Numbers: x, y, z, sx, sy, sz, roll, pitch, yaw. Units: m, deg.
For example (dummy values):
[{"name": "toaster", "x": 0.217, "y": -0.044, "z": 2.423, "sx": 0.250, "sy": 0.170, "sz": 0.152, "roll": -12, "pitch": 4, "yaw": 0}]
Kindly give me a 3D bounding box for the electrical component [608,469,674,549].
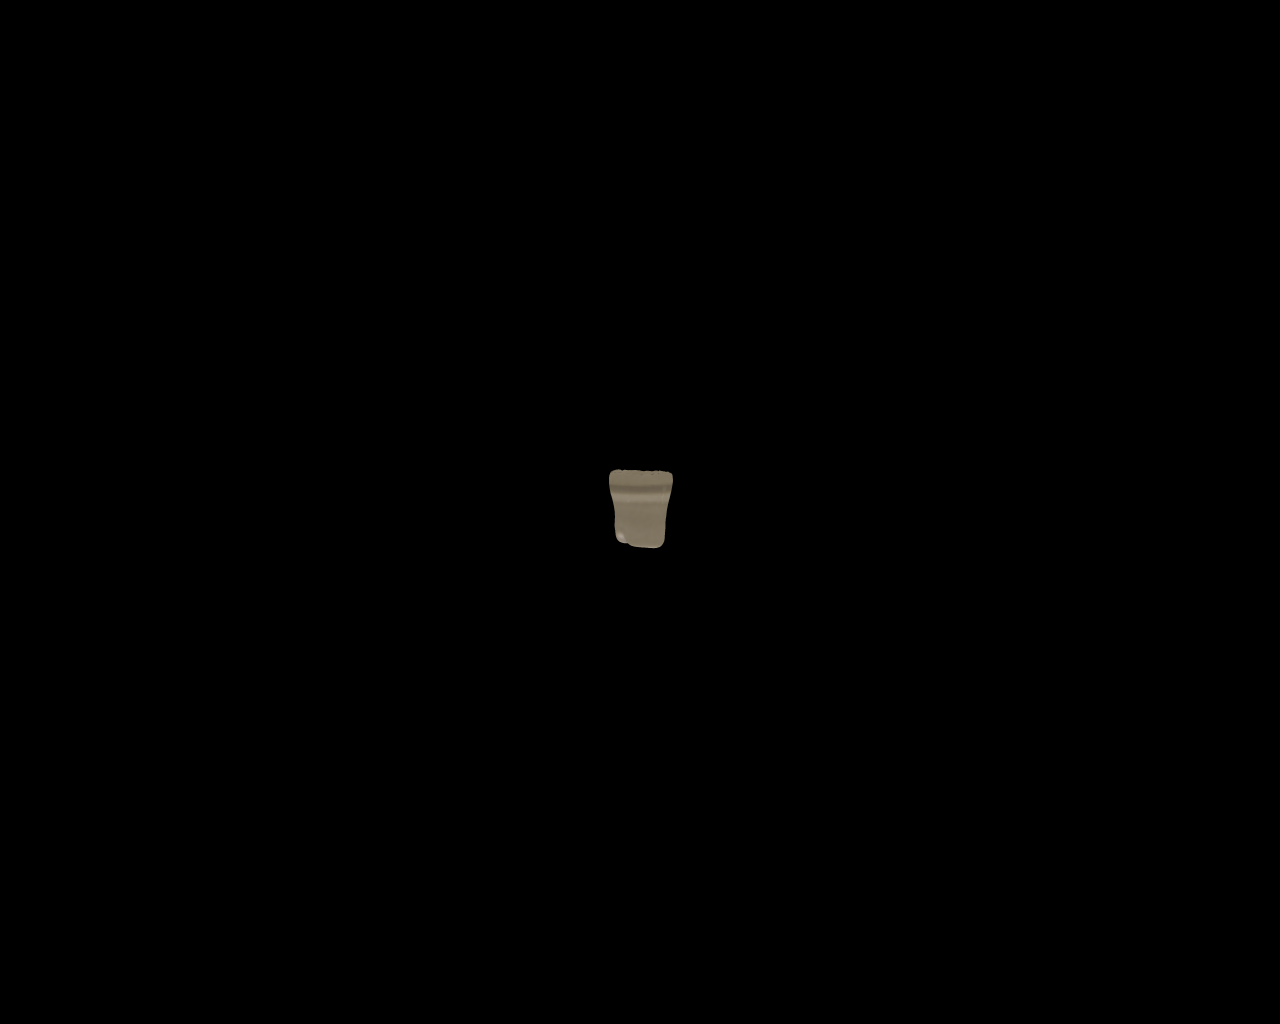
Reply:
[{"name": "electrical component", "x": 0.001, "y": -0.003, "z": 0.650, "sx": 0.040, "sy": 0.046, "sz": 0.040, "roll": 0, "pitch": 5, "yaw": 0}]
